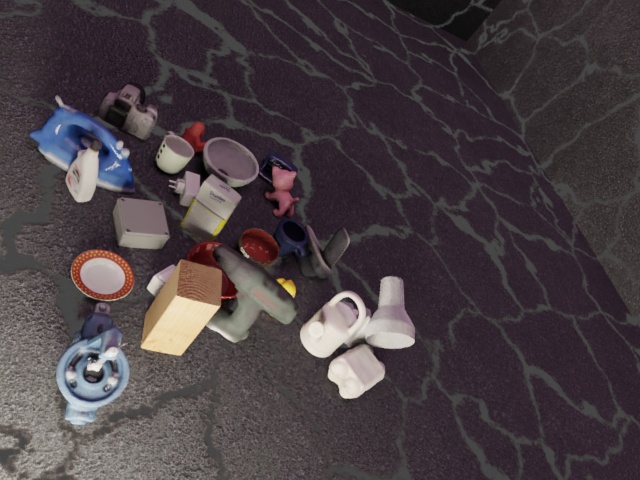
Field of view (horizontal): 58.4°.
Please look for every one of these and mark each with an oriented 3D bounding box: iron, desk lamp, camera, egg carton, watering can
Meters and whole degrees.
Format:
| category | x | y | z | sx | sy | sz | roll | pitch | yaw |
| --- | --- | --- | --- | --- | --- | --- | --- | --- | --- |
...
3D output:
| category | x | y | z | sx | sy | sz | roll | pitch | yaw |
| --- | --- | --- | --- | --- | --- | --- | --- | --- | --- |
| iron | -0.532 | -0.224 | 1.348 | 0.259 | 0.141 | 0.118 | 32 | 39 | -12 |
| desk lamp | 0.145 | 0.201 | 1.455 | 0.118 | 0.213 | 0.203 | 19 | 43 | -25 |
| camera | -0.499 | -0.366 | 1.541 | 0.143 | 0.100 | 0.137 | 27 | 41 | -18 |
| egg carton | 0.092 | 0.322 | 1.413 | 0.151 | 0.069 | 0.107 | -21 | 69 | -48 |
| watering can | 0.038 | 0.200 | 1.383 | 0.101 | 0.193 | 0.173 | 41 | 39 | -1 |

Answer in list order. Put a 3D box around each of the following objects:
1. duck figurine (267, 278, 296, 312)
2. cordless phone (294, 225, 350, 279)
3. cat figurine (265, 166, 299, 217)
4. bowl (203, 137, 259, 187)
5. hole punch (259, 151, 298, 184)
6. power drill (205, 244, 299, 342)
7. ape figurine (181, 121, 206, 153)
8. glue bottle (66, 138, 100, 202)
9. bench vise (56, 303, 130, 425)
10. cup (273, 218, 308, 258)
| category | x | y | z | sx | sy | sz | roll | pitch | yaw |
| --- | --- | --- | --- | --- | --- | --- | --- | --- | --- |
| duck figurine | -0.091 | 0.132 | 1.426 | 0.078 | 0.086 | 0.104 | 21 | 43 | -23 |
| cordless phone | 0.014 | 0.006 | 1.553 | 0.094 | 0.184 | 0.147 | -3 | 56 | -41 |
| cat figurine | -0.102 | -0.147 | 1.653 | 0.067 | 0.117 | 0.127 | -8 | 60 | -44 |
| bowl | -0.261 | -0.205 | 1.610 | 0.168 | 0.074 | 0.167 | 23 | 42 | -22 |
| hole punch | -0.121 | -0.225 | 1.732 | 0.109 | 0.091 | 0.101 | 34 | 39 | -9 |
| power drill | -0.171 | 0.130 | 1.263 | 0.230 | 0.208 | 0.075 | 32 | 39 | -11 |
| ape figurine | -0.350 | -0.292 | 1.604 | 0.076 | 0.092 | 0.077 | -16 | 65 | -47 |
| glue bottle | -0.520 | -0.164 | 1.277 | 0.037 | 0.173 | 0.078 | -20 | 68 | -48 |
| bench vise | -0.400 | 0.190 | 1.006 | 0.122 | 0.219 | 0.207 | 0 | 54 | -40 |
| cup | -0.084 | 0.013 | 1.536 | 0.092 | 0.094 | 0.117 | -9 | 60 | -44 |
